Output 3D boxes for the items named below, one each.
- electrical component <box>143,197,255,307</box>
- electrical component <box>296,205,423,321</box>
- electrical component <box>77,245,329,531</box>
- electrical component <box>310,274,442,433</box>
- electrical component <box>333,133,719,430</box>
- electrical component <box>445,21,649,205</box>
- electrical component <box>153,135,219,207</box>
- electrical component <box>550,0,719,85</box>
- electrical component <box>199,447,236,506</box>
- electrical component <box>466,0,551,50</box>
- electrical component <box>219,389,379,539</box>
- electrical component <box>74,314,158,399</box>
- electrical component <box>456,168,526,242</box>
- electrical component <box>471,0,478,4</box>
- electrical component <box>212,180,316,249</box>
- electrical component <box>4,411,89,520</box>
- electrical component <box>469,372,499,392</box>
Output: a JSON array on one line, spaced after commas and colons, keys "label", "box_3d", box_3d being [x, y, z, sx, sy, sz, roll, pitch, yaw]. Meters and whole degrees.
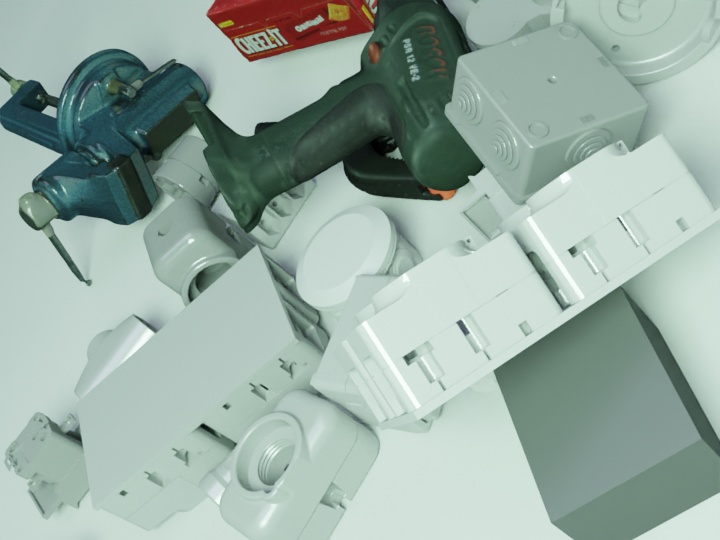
[{"label": "electrical component", "box_3d": [-0.112, -0.002, 0.812, 0.054, 0.095, 0.059, -41, 40, 10]}, {"label": "electrical component", "box_3d": [0.000, 0.000, 0.741, 0.080, 0.051, 0.080, -25, 45, 27]}, {"label": "electrical component", "box_3d": [-0.109, 0.087, 0.766, 0.186, 0.060, 0.105, -40, 40, 11]}, {"label": "electrical component", "box_3d": [0.025, 0.046, 0.673, 0.061, 0.062, 0.096, 2, 61, 44]}, {"label": "electrical component", "box_3d": [0.080, 0.006, 0.564, 0.186, 0.060, 0.105, -32, -5, -13]}, {"label": "electrical component", "box_3d": [0.111, -0.097, 0.644, 0.100, 0.048, 0.099, -21, 57, -18]}, {"label": "electrical component", "box_3d": [-0.145, -0.085, 0.942, 0.055, 0.055, 0.047, 15, 67, 48]}, {"label": "electrical component", "box_3d": [0.174, -0.179, 0.681, 0.108, 0.108, 0.060, -24, 40, 28]}, {"label": "electrical component", "box_3d": [-0.077, 0.138, 0.714, 0.046, 0.040, 0.040, -48, 39, -8]}, {"label": "electrical component", "box_3d": [0.135, -0.197, 0.744, 0.138, 0.074, 0.052, -26, 51, 20]}, {"label": "electrical component", "box_3d": [-0.041, 0.127, 0.672, 0.054, 0.059, 0.095, 19, 74, 49]}, {"label": "electrical component", "box_3d": [-0.197, 0.073, 0.873, 0.077, 0.043, 0.079, -53, 39, -5]}, {"label": "electrical component", "box_3d": [0.109, -0.045, 0.684, 0.081, 0.042, 0.063, -40, 44, 13]}, {"label": "electrical component", "box_3d": [0.098, -0.225, 0.818, 0.081, 0.064, 0.042, 19, 87, 48]}, {"label": "electrical component", "box_3d": [-0.088, -0.063, 0.876, 0.077, 0.047, 0.065, 22, 76, 49]}, {"label": "electrical component", "box_3d": [-0.236, 0.145, 0.835, 0.081, 0.064, 0.042, -53, 38, -4]}, {"label": "electrical component", "box_3d": [0.067, 0.040, 0.638, 0.048, 0.062, 0.048, -24, 45, 27]}]
